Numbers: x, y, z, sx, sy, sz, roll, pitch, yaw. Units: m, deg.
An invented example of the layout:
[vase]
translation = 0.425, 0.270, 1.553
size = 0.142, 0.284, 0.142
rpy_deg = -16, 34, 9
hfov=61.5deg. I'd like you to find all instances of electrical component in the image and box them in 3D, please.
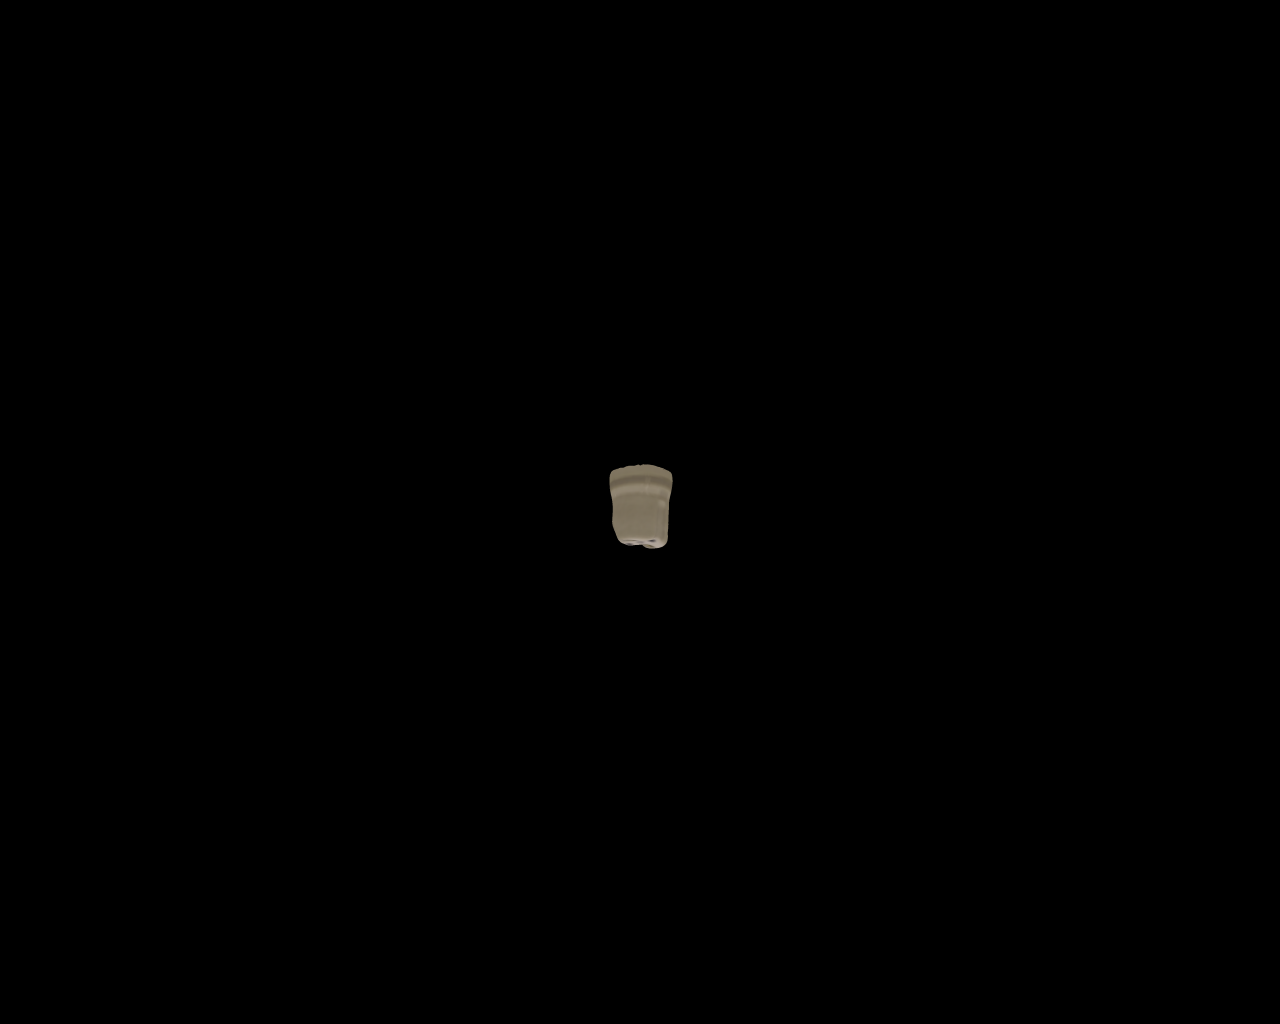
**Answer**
[electrical component]
translation = 0.001, -0.003, 0.650
size = 0.040, 0.046, 0.040
rpy_deg = 0, -16, 0
